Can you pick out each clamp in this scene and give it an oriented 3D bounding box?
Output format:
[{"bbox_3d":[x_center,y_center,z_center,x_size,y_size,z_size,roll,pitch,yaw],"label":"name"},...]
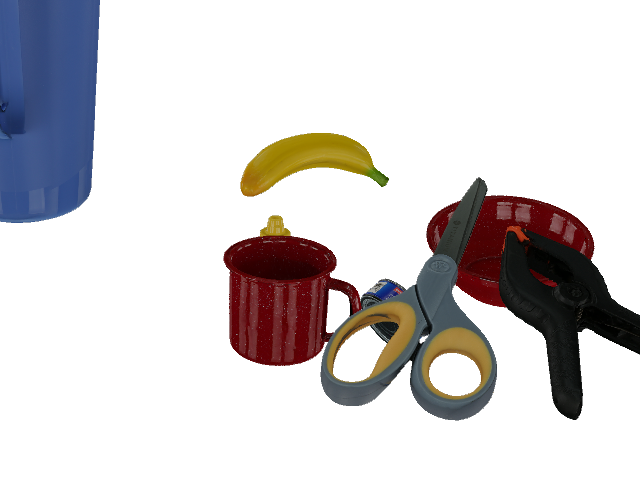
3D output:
[{"bbox_3d":[0.192,0.051,0.769,0.120,0.039,0.171,-3,45,-20],"label":"clamp"}]

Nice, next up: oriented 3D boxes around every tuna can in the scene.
[{"bbox_3d":[0.088,0.090,1.284,0.033,0.086,0.086,-38,17,-23],"label":"tuna can"}]

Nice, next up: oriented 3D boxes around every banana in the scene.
[{"bbox_3d":[-0.012,-0.084,1.130,0.197,0.037,0.070,-8,48,-38],"label":"banana"}]

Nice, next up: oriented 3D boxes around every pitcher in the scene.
[{"bbox_3d":[-0.227,-0.136,0.786,0.145,0.243,0.148,26,34,35],"label":"pitcher"}]

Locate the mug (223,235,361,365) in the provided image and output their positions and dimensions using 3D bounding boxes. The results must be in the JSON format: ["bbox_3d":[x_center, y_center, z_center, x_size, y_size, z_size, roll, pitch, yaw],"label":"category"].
[{"bbox_3d":[-0.023,0.052,0.884,0.117,0.081,0.093,8,24,12],"label":"mug"}]

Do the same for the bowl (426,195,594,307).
[{"bbox_3d":[0.183,0.018,1.049,0.162,0.055,0.162,0,33,0],"label":"bowl"}]

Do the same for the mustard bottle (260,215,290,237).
[{"bbox_3d":[-0.063,0.057,1.452,0.096,0.192,0.058,-5,24,-17],"label":"mustard bottle"}]

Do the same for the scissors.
[{"bbox_3d":[0.078,0.030,0.580,0.096,0.016,0.201,24,45,28],"label":"scissors"}]
